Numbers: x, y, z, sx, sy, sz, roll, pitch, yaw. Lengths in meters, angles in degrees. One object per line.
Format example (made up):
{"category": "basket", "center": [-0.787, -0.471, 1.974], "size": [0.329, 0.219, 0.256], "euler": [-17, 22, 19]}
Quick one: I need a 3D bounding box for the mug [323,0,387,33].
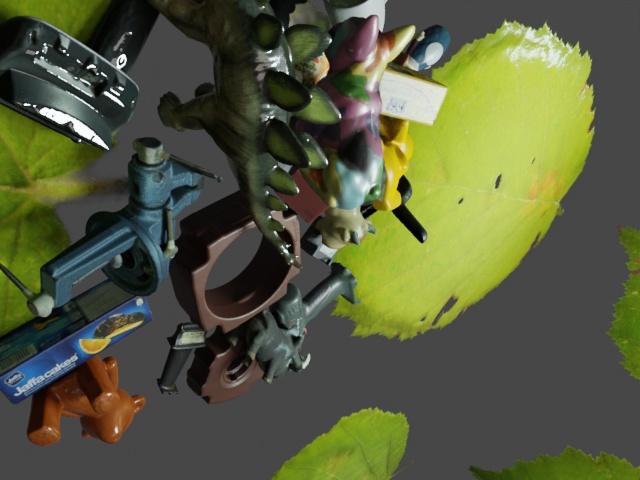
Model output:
{"category": "mug", "center": [0.059, -0.329, 0.763], "size": [0.109, 0.081, 0.107], "euler": [-51, 158, -11]}

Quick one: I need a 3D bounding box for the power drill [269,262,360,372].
{"category": "power drill", "center": [-0.018, 0.150, 1.107], "size": [0.207, 0.086, 0.231], "euler": [-29, 138, -20]}

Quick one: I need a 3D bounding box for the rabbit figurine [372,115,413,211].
{"category": "rabbit figurine", "center": [0.112, -0.158, 0.972], "size": [0.173, 0.122, 0.162], "euler": [-39, 137, -45]}

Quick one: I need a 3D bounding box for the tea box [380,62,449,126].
{"category": "tea box", "center": [0.099, -0.236, 0.828], "size": [0.169, 0.098, 0.068], "euler": [5, 118, -32]}

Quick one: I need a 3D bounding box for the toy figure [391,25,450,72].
{"category": "toy figure", "center": [0.157, -0.306, 0.919], "size": [0.154, 0.058, 0.064], "euler": [-44, 107, -11]}

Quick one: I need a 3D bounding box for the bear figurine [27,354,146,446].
{"category": "bear figurine", "center": [-0.324, 0.248, 0.771], "size": [0.120, 0.132, 0.195], "euler": [-25, 134, -14]}

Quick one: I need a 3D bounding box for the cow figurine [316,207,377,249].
{"category": "cow figurine", "center": [0.037, -0.073, 0.899], "size": [0.085, 0.127, 0.194], "euler": [-27, 133, -48]}

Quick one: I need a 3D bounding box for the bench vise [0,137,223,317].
{"category": "bench vise", "center": [-0.237, -0.003, 0.635], "size": [0.240, 0.129, 0.223], "euler": [-45, 170, -46]}

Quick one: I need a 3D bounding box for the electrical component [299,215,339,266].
{"category": "electrical component", "center": [-0.002, -0.003, 1.003], "size": [0.075, 0.048, 0.119], "euler": [-56, 146, 4]}

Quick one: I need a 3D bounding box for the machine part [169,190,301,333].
{"category": "machine part", "center": [-0.131, 0.030, 0.843], "size": [0.201, 0.087, 0.201], "euler": [-32, 140, -30]}

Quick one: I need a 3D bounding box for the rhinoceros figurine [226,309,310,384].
{"category": "rhinoceros figurine", "center": [-0.086, 0.189, 0.959], "size": [0.112, 0.073, 0.190], "euler": [-52, 140, -19]}

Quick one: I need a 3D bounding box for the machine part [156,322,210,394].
{"category": "machine part", "center": [-0.237, 0.197, 0.911], "size": [0.084, 0.039, 0.138], "euler": [0, 119, -60]}

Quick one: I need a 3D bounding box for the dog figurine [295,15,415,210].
{"category": "dog figurine", "center": [0.050, -0.170, 0.686], "size": [0.108, 0.192, 0.219], "euler": [-7, 144, -40]}

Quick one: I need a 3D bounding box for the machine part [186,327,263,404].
{"category": "machine part", "center": [-0.163, 0.227, 1.009], "size": [0.179, 0.056, 0.179], "euler": [-31, 141, -29]}

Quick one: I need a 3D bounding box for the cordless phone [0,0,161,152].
{"category": "cordless phone", "center": [-0.236, -0.195, 0.535], "size": [0.146, 0.089, 0.184], "euler": [30, 84, -56]}

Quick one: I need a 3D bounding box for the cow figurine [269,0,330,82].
{"category": "cow figurine", "center": [-0.067, -0.238, 0.693], "size": [0.098, 0.068, 0.167], "euler": [23, 98, -50]}

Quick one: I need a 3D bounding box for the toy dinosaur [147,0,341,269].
{"category": "toy dinosaur", "center": [-0.082, -0.147, 0.622], "size": [0.105, 0.199, 0.470], "euler": [-53, 155, -36]}

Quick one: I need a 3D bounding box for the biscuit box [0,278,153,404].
{"category": "biscuit box", "center": [-0.328, 0.125, 0.710], "size": [0.203, 0.059, 0.062], "euler": [-33, 141, -28]}
